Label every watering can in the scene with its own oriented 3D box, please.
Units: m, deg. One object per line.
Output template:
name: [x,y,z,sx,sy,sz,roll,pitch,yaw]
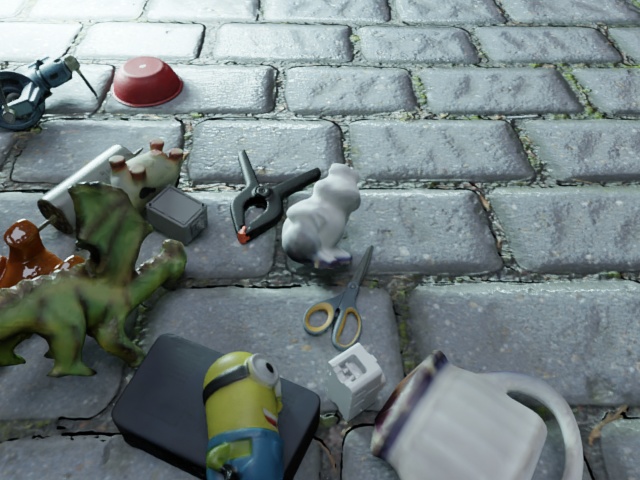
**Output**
watering can: [0.153,0.266,0.569,0.226,0.101,0.353,30,52,24]

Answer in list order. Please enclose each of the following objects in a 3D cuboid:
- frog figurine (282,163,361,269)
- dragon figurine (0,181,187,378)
frog figurine: [0.002,-0.041,0.807,0.122,0.159,0.137,3,2,41]
dragon figurine: [-0.308,0.044,0.636,0.122,0.408,0.244,10,86,27]
